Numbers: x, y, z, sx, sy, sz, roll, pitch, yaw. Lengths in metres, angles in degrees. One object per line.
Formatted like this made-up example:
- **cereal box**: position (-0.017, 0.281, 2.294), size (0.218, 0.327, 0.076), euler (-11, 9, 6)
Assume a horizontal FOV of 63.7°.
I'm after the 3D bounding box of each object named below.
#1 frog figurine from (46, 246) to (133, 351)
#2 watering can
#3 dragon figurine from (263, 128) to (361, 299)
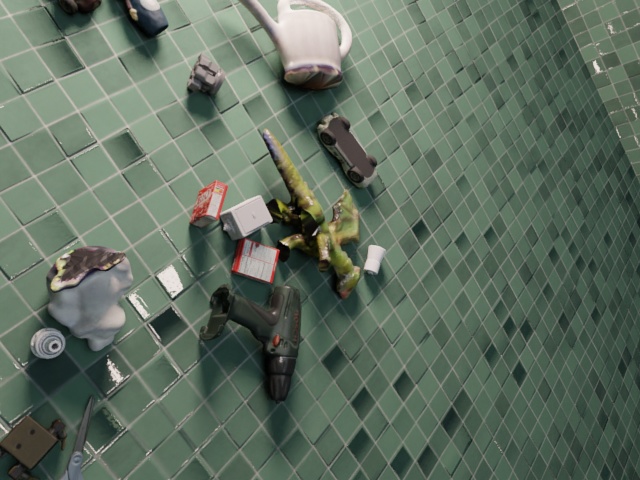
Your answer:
- **frog figurine**: position (-0.372, 0.094, 0.852), size (0.140, 0.123, 0.156), euler (-44, 144, -42)
- **watering can**: position (-0.058, -0.459, 1.176), size (0.349, 0.103, 0.225), euler (-4, 84, -37)
- **dragon figurine**: position (0.004, -0.059, 1.166), size (0.245, 0.121, 0.410), euler (-16, 93, -55)
